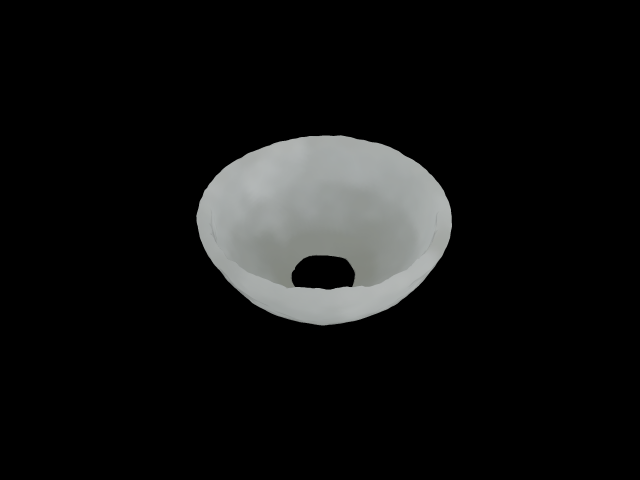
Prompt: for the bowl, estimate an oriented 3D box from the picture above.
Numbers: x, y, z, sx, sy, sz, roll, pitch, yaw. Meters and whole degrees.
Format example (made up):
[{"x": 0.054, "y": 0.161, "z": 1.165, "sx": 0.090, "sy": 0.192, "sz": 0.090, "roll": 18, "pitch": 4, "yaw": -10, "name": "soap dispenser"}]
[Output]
[{"x": 0.004, "y": 0.001, "z": 0.400, "sx": 0.167, "sy": 0.075, "sz": 0.167, "roll": 0, "pitch": 43, "yaw": 0, "name": "bowl"}]
